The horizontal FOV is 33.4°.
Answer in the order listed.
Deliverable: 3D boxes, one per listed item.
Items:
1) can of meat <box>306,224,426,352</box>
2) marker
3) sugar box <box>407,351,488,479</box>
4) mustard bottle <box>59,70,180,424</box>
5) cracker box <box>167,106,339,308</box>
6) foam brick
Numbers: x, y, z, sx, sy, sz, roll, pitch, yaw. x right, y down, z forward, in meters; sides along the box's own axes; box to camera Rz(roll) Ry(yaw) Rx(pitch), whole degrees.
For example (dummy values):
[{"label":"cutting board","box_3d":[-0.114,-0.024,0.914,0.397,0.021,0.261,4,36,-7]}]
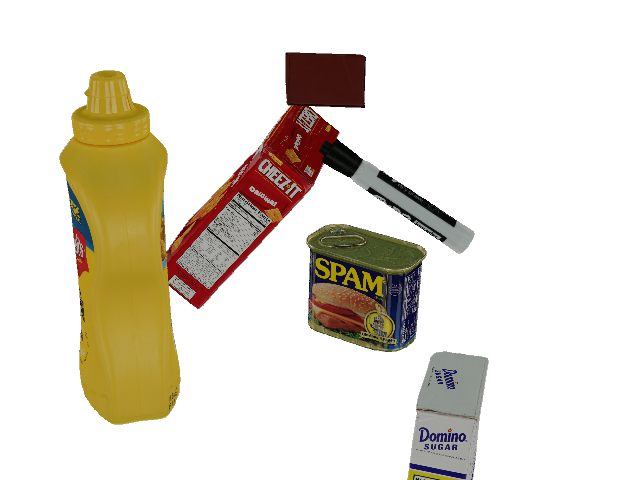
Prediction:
[{"label":"can of meat","box_3d":[0.037,0.042,0.924,0.102,0.084,0.057,17,29,28]},{"label":"marker","box_3d":[0.051,-0.031,0.728,0.121,0.020,0.020,34,-5,-7]},{"label":"sugar box","box_3d":[0.080,0.173,0.727,0.048,0.176,0.093,6,19,11]},{"label":"mustard bottle","box_3d":[-0.112,0.000,0.598,0.058,0.192,0.096,-5,25,-13]},{"label":"cracker box","box_3d":[-0.082,-0.045,1.216,0.072,0.214,0.164,39,27,-9]},{"label":"foam brick","box_3d":[0.004,-0.160,1.061,0.078,0.051,0.053,1,12,-4]}]
